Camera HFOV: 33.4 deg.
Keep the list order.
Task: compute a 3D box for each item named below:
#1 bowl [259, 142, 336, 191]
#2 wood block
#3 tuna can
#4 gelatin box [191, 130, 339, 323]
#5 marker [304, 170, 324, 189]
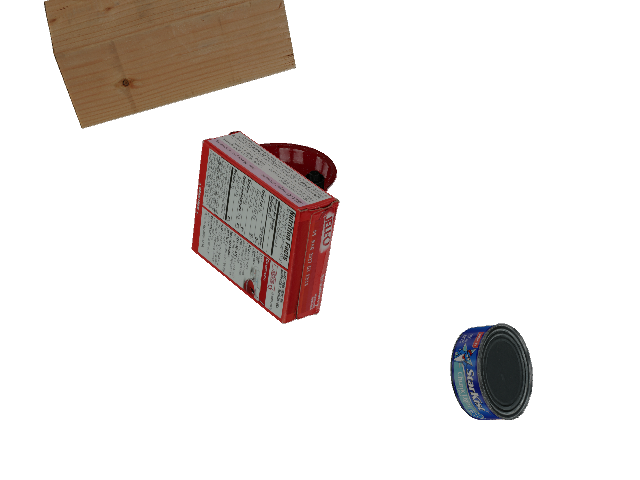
[{"bbox_3d":[-0.060,-0.061,1.325,0.162,0.055,0.162,-2,33,1],"label":"bowl"},{"bbox_3d":[-0.137,-0.189,0.984,0.206,0.091,0.090,-17,47,-6],"label":"wood block"},{"bbox_3d":[0.154,0.118,0.959,0.034,0.086,0.085,-11,-7,42],"label":"tuna can"},{"bbox_3d":[-0.032,-0.008,0.587,0.030,0.073,0.089,-19,41,-38],"label":"gelatin box"},{"bbox_3d":[-0.006,-0.013,0.999,0.020,0.121,0.020,0,37,0],"label":"marker"}]
